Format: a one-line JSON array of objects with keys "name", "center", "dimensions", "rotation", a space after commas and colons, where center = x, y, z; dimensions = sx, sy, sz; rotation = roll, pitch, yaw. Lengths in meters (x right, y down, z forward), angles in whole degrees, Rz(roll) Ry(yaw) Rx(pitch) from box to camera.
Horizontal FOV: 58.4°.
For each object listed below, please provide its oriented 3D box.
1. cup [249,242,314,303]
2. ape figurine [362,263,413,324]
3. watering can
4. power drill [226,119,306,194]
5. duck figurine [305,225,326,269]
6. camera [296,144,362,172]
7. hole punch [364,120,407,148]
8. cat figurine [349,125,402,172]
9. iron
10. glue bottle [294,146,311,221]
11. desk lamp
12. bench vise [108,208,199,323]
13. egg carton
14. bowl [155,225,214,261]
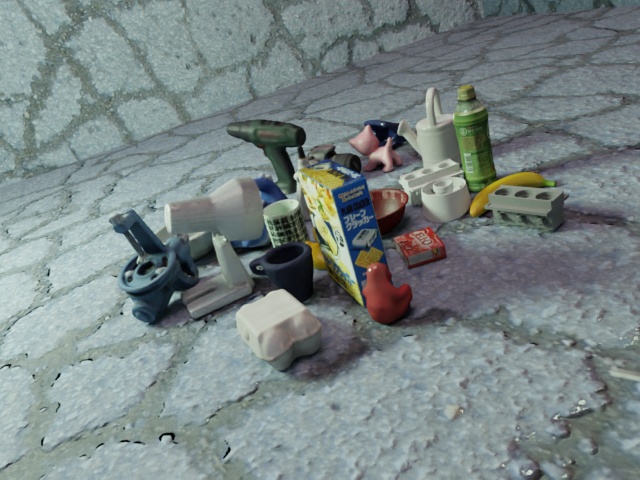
[{"name": "cup", "center": [-0.060, 0.066, 1.006], "dimensions": [0.117, 0.095, 0.091], "rotation": [-10, 25, 14]}, {"name": "ape figurine", "center": [0.098, 0.076, 0.886], "dimensions": [0.077, 0.092, 0.076], "rotation": [5, 32, 39]}, {"name": "watering can", "center": [0.276, -0.271, 1.390], "dimensions": [0.172, 0.194, 0.101], "rotation": [-13, 24, 7]}, {"name": "power drill", "center": [-0.132, -0.229, 1.546], "dimensions": [0.228, 0.209, 0.076], "rotation": [-2, 28, 29]}, {"name": "duck figurine", "center": [0.010, 0.004, 1.104], "dimensions": [0.104, 0.086, 0.078], "rotation": [0, 29, 32]}, {"name": "camera", "center": [0.028, -0.194, 1.501], "dimensions": [0.136, 0.101, 0.143], "rotation": [2, 30, 36]}, {"name": "hole punch", "center": [0.195, -0.322, 1.681], "dimensions": [0.101, 0.091, 0.108], "rotation": [-29, 27, -26]}, {"name": "cat figurine", "center": [0.144, -0.245, 1.515], "dimensions": [0.127, 0.118, 0.067], "rotation": [7, 34, 42]}, {"name": "iron", "center": [-0.145, -0.081, 1.318], "dimensions": [0.118, 0.142, 0.259], "rotation": [-2, 28, 30]}, {"name": "glue bottle", "center": [-0.026, -0.134, 1.316], "dimensions": [0.078, 0.173, 0.037], "rotation": [-22, 25, -12]}, {"name": "desk lamp", "center": [-0.190, 0.005, 1.074], "dimensions": [0.203, 0.214, 0.117], "rotation": [-25, 26, -19]}, {"name": "bench vise", "center": [-0.336, 0.024, 1.120], "dimensions": [0.121, 0.220, 0.207], "rotation": [-14, 24, 6]}, {"name": "egg carton", "center": [-0.067, 0.136, 0.890], "dimensions": [0.107, 0.069, 0.149], "rotation": [-26, 26, -20]}, {"name": "bowl", "center": [-0.298, 0.003, 1.320], "dimensions": [0.167, 0.075, 0.167], "rotation": [-14, 24, 7]}]
